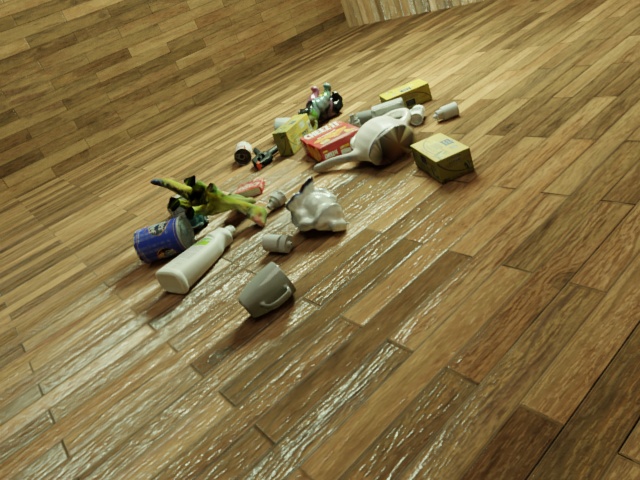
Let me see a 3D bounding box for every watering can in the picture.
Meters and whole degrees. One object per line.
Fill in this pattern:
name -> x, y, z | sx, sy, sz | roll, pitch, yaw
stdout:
watering can -> 0.149, -0.284, 1.571 | 0.348, 0.102, 0.228 | -37, 29, -1

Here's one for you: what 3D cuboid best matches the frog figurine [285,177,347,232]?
frog figurine -> 0.004, -0.066, 1.303 | 0.161, 0.120, 0.140 | 35, 43, 17

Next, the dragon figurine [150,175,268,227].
dragon figurine -> -0.311, -0.121, 1.546 | 0.414, 0.121, 0.242 | 26, 12, 41
